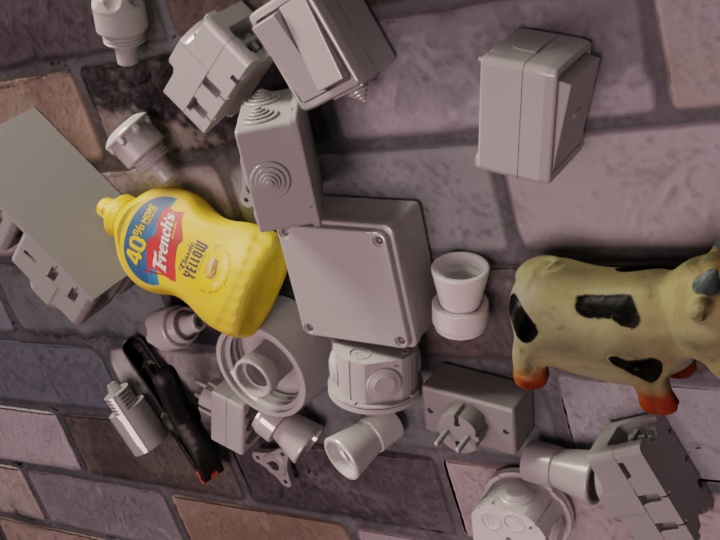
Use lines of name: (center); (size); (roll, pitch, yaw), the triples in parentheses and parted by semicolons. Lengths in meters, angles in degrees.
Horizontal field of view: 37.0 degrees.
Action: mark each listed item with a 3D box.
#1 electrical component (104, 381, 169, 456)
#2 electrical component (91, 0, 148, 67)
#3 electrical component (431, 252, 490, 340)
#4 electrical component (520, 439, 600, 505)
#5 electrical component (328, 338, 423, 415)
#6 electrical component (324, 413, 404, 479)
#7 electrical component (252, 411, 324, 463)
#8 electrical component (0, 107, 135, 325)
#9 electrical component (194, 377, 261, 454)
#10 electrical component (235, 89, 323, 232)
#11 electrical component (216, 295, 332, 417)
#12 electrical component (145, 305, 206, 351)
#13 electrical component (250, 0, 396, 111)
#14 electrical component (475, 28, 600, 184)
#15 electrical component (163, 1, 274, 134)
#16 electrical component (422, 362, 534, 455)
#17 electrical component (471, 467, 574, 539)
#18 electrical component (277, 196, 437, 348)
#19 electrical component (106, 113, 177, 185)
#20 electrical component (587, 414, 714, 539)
electrical component: (-0.247, 0.155, 1.160); (0.043, 0.043, 0.081); (-20, 105, 43)
electrical component: (-0.195, -0.199, 0.883); (0.043, 0.043, 0.062); (17, 129, 26)
electrical component: (0.078, 0.020, 0.831); (0.045, 0.045, 0.055); (16, 128, 27)
electrical component: (0.163, 0.160, 0.867); (0.065, 0.044, 0.044); (9, 124, 37)
electrical component: (0.013, 0.081, 0.896); (0.080, 0.080, 0.051); (14, 120, 29)
electrical component: (0.006, 0.150, 0.955); (0.044, 0.065, 0.044); (37, 146, 31)
electrical component: (-0.069, 0.150, 1.026); (0.055, 0.045, 0.045); (37, 134, 11)
electrical component: (-0.287, -0.049, 1.007); (0.186, 0.105, 0.060); (45, 135, 2)
electrical component: (-0.132, 0.130, 1.056); (0.077, 0.047, 0.065); (23, 130, 22)
electrical component: (-0.061, -0.085, 0.822); (0.048, 0.099, 0.099); (-10, 117, 4)
electrical component: (-0.081, 0.083, 0.978); (0.108, 0.060, 0.108); (19, 128, 25)
electrical component: (-0.175, 0.055, 1.039); (0.062, 0.043, 0.043); (-14, 110, 40)
electrical component: (-0.025, -0.160, 0.772); (0.062, 0.061, 0.096); (-20, 106, 42)
electrical component: (0.117, -0.101, 0.707); (0.061, 0.062, 0.096); (17, 127, 27)
electrical component: (-0.110, -0.161, 0.841); (0.055, 0.050, 0.089); (46, 135, 1)
electrical component: (0.087, 0.122, 0.871); (0.083, 0.076, 0.047); (12, 125, 30)
electrical component: (0.136, 0.212, 0.914); (0.080, 0.051, 0.080); (18, 128, 25)
electrical component: (0.000, 0.000, 0.865); (0.109, 0.056, 0.108); (6, 122, 33)
electrical component: (-0.188, -0.103, 0.942); (0.062, 0.048, 0.048); (47, 135, -10)
electrical component: (0.218, 0.161, 0.819); (0.056, 0.050, 0.089); (-23, 104, 43)
